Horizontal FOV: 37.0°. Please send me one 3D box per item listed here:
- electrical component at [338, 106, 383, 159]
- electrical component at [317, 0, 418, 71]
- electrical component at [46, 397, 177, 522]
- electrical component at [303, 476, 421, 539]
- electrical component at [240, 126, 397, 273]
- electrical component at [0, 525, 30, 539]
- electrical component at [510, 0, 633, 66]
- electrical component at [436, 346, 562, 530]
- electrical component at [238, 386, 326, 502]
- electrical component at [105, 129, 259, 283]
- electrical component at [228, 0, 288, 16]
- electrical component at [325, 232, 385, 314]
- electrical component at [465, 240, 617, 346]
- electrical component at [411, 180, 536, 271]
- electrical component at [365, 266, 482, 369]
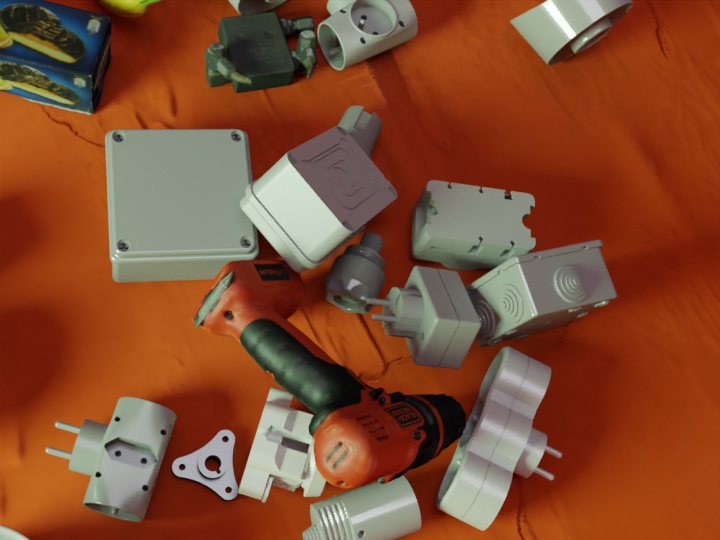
[{"bbox_3d":[-0.005,-0.107,0.889,0.040,0.040,0.046,26,59,-2],"label":"electrical component"},{"bbox_3d":[-0.003,-0.221,0.933,0.077,0.044,0.079,-28,76,-21],"label":"electrical component"},{"bbox_3d":[-0.178,0.127,0.751,0.079,0.043,0.077,17,65,-6],"label":"electrical component"},{"bbox_3d":[-0.002,0.179,0.770,0.081,0.043,0.043,-15,73,-18],"label":"electrical component"},{"bbox_3d":[-0.030,-0.054,0.819,0.078,0.057,0.113,50,29,-1],"label":"electrical component"},{"bbox_3d":[-0.226,0.202,0.634,0.099,0.064,0.099,5,67,-11],"label":"electrical component"},{"bbox_3d":[0.189,-0.229,0.954,0.099,0.099,0.064,-31,84,-22],"label":"electrical component"},{"bbox_3d":[0.117,0.132,0.812,0.074,0.052,0.138,27,65,-1],"label":"electrical component"},{"bbox_3d":[-0.049,0.130,0.773,0.057,0.058,0.078,17,64,-2],"label":"electrical component"},{"bbox_3d":[-0.138,-0.050,0.825,0.109,0.056,0.108,-2,69,-14],"label":"electrical component"},{"bbox_3d":[-0.080,-0.262,0.905,0.099,0.099,0.064,-31,85,-22],"label":"electrical component"},{"bbox_3d":[0.000,0.000,0.844,0.043,0.043,0.062,25,64,-2],"label":"electrical component"},{"bbox_3d":[0.138,0.020,0.837,0.100,0.100,0.048,-11,75,-29],"label":"electrical component"},{"bbox_3d":[0.090,-0.033,0.871,0.089,0.055,0.050,7,67,-10],"label":"electrical component"},{"bbox_3d":[0.042,0.034,0.818,0.077,0.047,0.065,8,36,-22],"label":"electrical component"}]
